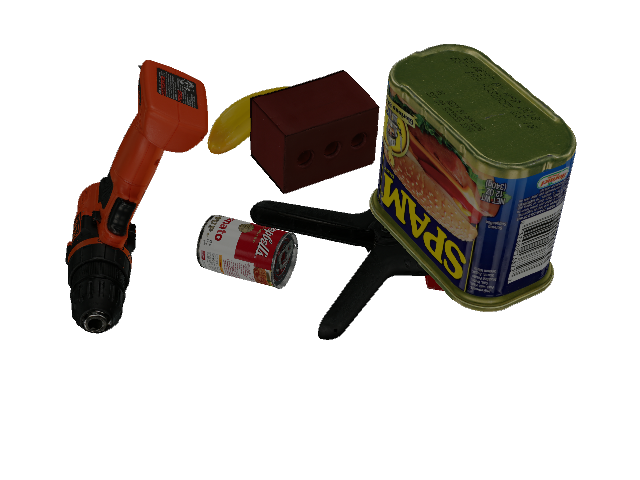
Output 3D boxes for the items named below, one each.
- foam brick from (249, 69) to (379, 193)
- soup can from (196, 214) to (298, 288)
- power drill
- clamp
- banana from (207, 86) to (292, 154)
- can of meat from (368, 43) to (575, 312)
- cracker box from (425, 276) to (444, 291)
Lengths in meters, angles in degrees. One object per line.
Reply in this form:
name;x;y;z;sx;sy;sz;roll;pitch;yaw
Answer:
foam brick;-0.005;-0.076;0.747;0.078;0.053;0.051;-21;47;-24
soup can;-0.086;0.012;1.261;0.102;0.068;0.068;14;5;20
power drill;-0.155;-0.038;0.868;0.057;0.188;0.184;21;29;-24
clamp;0.057;0.010;0.967;0.209;0.164;0.036;-10;-41;-15
banana;-0.043;-0.128;1.104;0.197;0.037;0.070;-11;52;-37
can of meat;0.070;-0.032;0.503;0.057;0.084;0.102;-20;47;-23
cracker box;0.173;-0.057;1.151;0.072;0.164;0.213;4;21;27
